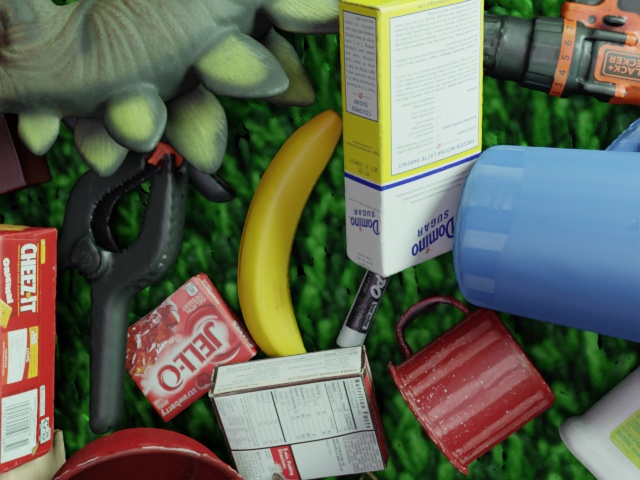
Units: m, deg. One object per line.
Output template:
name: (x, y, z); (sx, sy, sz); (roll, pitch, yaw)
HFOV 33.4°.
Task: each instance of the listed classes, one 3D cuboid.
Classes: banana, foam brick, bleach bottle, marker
banana: (-0.023, 0.004, 0.764); (0.069, 0.037, 0.198); (2, 99, -10)
foam brick: (-0.238, -0.070, 0.778); (0.053, 0.051, 0.078); (-15, 94, 9)
bleach bottle: (0.285, 0.080, 0.712); (0.102, 0.068, 0.251); (45, 98, 6)
marker: (0.042, 0.022, 0.762); (0.020, 0.020, 0.121); (23, 99, 5)

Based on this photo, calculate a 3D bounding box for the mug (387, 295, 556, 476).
mug: (0.099, 0.090, 0.732); (0.081, 0.093, 0.117); (-36, 67, 6)

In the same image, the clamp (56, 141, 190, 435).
clamp: (-0.152, 0.023, 0.759); (0.165, 0.036, 0.210); (48, 109, 14)

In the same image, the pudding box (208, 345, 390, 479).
pudding box: (-0.013, 0.126, 0.759); (0.113, 0.039, 0.090); (-10, 118, 8)

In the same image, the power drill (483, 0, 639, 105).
power drill: (0.186, -0.184, 0.699); (0.184, 0.057, 0.188); (11, 101, 3)

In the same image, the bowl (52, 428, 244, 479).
bowl: (-0.130, 0.187, 0.768); (0.162, 0.055, 0.162); (-7, 127, -9)

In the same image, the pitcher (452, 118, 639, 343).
pitcher: (0.214, -0.004, 0.661); (0.243, 0.149, 0.145); (9, 121, 25)

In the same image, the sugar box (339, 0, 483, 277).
sugar box: (0.060, -0.073, 0.688); (0.048, 0.093, 0.176); (29, 128, 45)

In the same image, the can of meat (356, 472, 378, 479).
can of meat: (0.021, 0.232, 0.771); (0.084, 0.057, 0.102); (-29, 91, 13)

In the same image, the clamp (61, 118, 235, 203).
clamp: (-0.122, -0.110, 0.763); (0.171, 0.039, 0.120); (22, 93, -1)

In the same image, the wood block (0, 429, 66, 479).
wood block: (-0.239, 0.254, 0.796); (0.090, 0.090, 0.206); (-4, 96, 10)

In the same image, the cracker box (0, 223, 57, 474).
cracker box: (-0.293, 0.066, 0.769); (0.214, 0.072, 0.164); (4, 96, 25)

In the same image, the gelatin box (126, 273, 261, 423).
gelatin box: (-0.099, 0.078, 0.784); (0.089, 0.030, 0.073); (-37, 90, 12)
